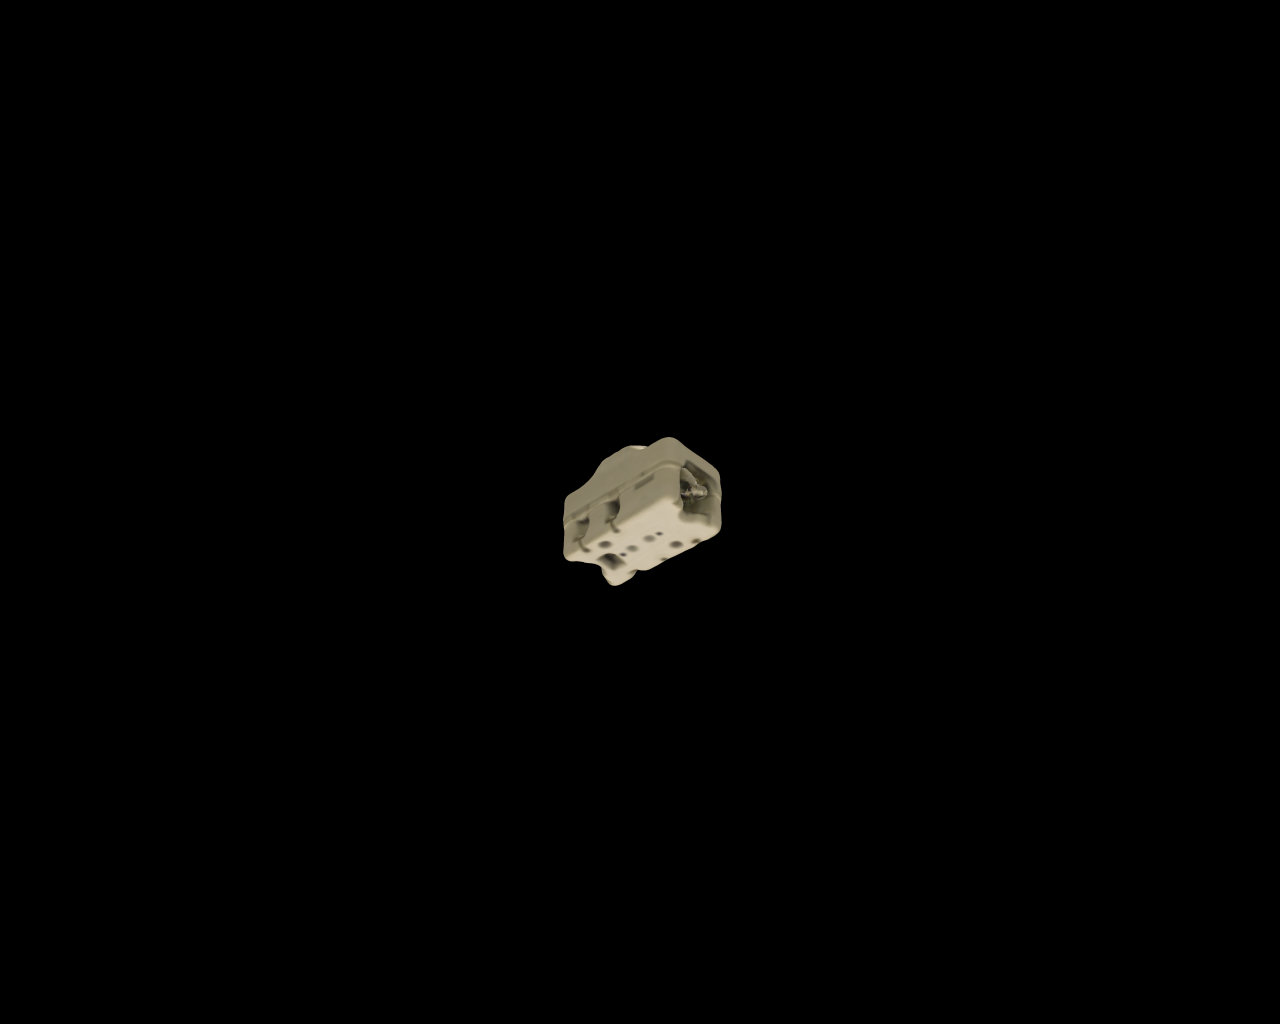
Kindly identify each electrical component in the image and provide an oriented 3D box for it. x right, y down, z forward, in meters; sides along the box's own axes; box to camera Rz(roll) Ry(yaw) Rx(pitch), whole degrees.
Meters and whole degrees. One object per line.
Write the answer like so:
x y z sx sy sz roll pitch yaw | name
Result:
0.001 -0.003 0.650 0.089 0.056 0.050 -29 -46 33 | electrical component
